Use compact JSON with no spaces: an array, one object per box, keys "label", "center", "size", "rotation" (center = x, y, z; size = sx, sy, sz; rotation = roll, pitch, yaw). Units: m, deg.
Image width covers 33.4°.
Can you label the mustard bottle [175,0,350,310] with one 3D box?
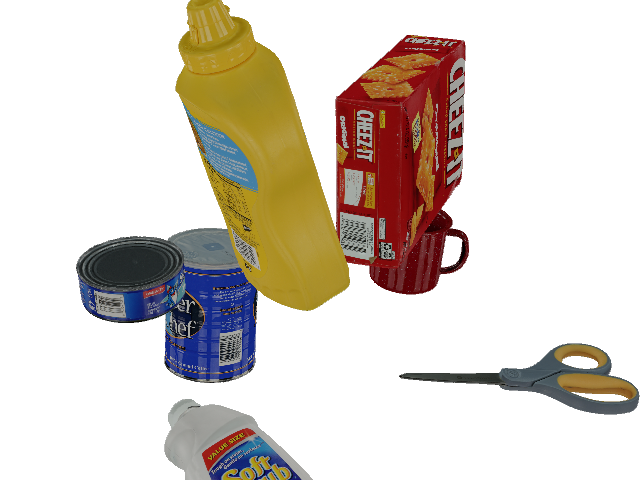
[{"label":"mustard bottle","center":[-0.040,-0.053,0.618],"size":[0.058,0.191,0.096],"rotation":[-30,39,-16]}]

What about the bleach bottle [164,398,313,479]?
[{"label":"bleach bottle","center":[-0.060,0.200,0.821],"size":[0.102,0.068,0.251],"rotation":[-19,32,-26]}]

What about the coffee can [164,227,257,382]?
[{"label":"coffee can","center":[-0.119,0.069,1.166],"size":[0.103,0.140,0.103],"rotation":[3,22,-1]}]

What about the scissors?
[{"label":"scissors","center":[0.172,0.110,0.921],"size":[0.202,0.016,0.096],"rotation":[10,29,5]}]

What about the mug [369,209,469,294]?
[{"label":"mug","center":[0.112,0.010,1.224],"size":[0.117,0.081,0.093],"rotation":[4,25,-4]}]

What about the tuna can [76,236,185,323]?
[{"label":"tuna can","center":[-0.152,0.031,0.861],"size":[0.086,0.034,0.086],"rotation":[-1,29,0]}]

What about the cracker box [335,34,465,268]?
[{"label":"cracker box","center":[0.082,-0.092,1.036],"size":[0.072,0.164,0.213],"rotation":[10,28,20]}]
